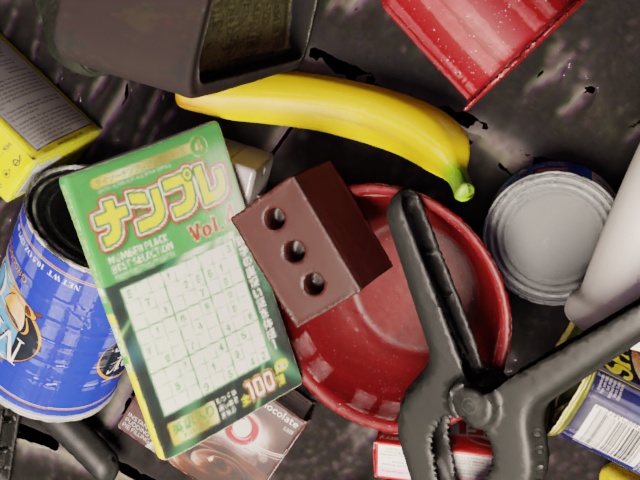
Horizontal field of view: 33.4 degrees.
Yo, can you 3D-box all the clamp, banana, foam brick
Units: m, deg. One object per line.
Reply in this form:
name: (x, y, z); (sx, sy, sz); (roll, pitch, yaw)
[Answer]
clamp: (0.086, 0.080, 0.613); (0.165, 0.036, 0.210); (31, 120, 26)
clamp: (-0.213, 0.112, 0.784); (0.120, 0.039, 0.171); (-5, 106, 15)
banana: (0.011, -0.076, 0.650); (0.198, 0.069, 0.037); (18, 117, 18)
foam brick: (-0.004, 0.001, 0.628); (0.053, 0.051, 0.078); (-32, 88, 30)

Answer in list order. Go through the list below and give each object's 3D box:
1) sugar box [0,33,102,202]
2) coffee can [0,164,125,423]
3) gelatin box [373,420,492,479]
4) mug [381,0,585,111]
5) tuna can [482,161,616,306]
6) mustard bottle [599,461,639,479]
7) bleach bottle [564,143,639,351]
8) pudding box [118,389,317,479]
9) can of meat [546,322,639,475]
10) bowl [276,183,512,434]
sugar box: (-0.234, -0.109, 0.688); (0.176, 0.093, 0.048); (42, 112, -1)
coffee can: (-0.160, 0.036, 0.696); (0.103, 0.102, 0.140); (32, 125, 2)
gelatin box: (0.085, 0.129, 0.695); (0.089, 0.073, 0.030); (4, 111, 13)
mug: (0.098, -0.142, 0.599); (0.117, 0.093, 0.081); (-43, 89, 11)
tuna can: (0.145, -0.005, 0.658); (0.086, 0.033, 0.086); (4, 109, 13)
mustard bottle: (0.232, 0.238, 0.692); (0.096, 0.058, 0.191); (12, 116, 48)
bleach bottle: (0.223, -0.059, 0.590); (0.102, 0.068, 0.251); (14, 100, -11)
pudding box: (-0.073, 0.123, 0.752); (0.113, 0.039, 0.090); (33, 112, 1)
can of meat: (0.185, 0.096, 0.645); (0.084, 0.102, 0.057); (27, 113, 2)
bowl: (0.050, 0.038, 0.674); (0.162, 0.055, 0.162); (8, 108, 26)
